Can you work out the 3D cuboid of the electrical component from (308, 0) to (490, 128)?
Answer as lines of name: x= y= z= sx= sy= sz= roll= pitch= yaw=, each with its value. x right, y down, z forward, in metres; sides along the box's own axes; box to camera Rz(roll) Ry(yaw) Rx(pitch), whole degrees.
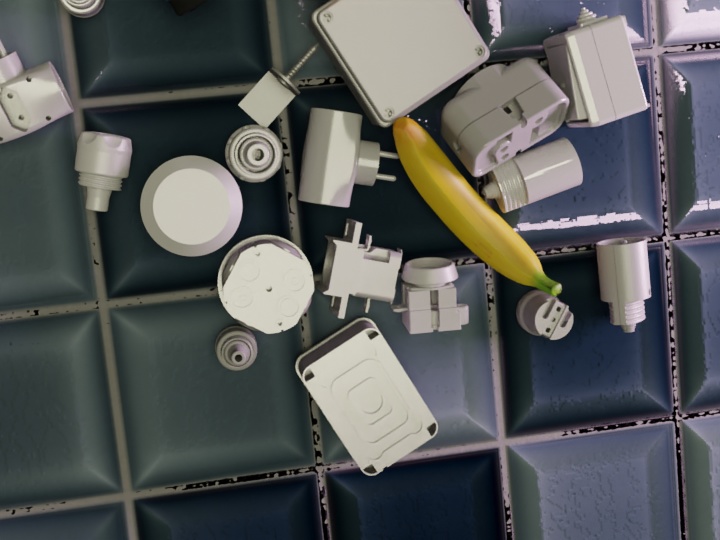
electrical component: x=0.031 y=-0.190 z=0.881 sx=0.109 sy=0.056 sz=0.108 roll=-35 pitch=101 yaw=-3

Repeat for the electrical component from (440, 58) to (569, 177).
electrical component: x=0.116 y=-0.130 z=0.891 sx=0.095 sy=0.053 sz=0.059 roll=-31 pitch=70 yaw=-10

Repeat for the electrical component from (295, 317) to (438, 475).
electrical component: x=0.005 y=0.105 z=0.913 sx=0.078 sy=0.057 sz=0.113 roll=-33 pitch=101 yaw=-4

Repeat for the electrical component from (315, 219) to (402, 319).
electrical component: x=0.000 y=0.000 z=0.907 sx=0.064 sy=0.042 sz=0.081 roll=9 pitch=96 yaw=-14

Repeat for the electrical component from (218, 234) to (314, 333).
electrical component: x=-0.077 y=0.012 z=0.892 sx=0.080 sy=0.051 sz=0.080 roll=-1 pitch=97 yaw=-9

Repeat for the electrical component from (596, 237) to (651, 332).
electrical component: x=0.233 y=0.015 z=0.944 sx=0.043 sy=0.043 sz=0.081 roll=-8 pitch=98 yaw=-8

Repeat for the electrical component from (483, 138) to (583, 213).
electrical component: x=0.144 y=-0.079 z=0.919 sx=0.081 sy=0.043 sz=0.043 roll=-21 pitch=100 yaw=-6

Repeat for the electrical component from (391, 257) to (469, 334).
electrical component: x=0.060 y=0.021 z=0.918 sx=0.066 sy=0.048 sz=0.055 roll=-5 pitch=105 yaw=-8

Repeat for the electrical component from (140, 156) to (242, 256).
electrical component: x=-0.137 y=-0.053 z=0.874 sx=0.080 sy=0.051 sz=0.080 roll=-1 pitch=97 yaw=-9

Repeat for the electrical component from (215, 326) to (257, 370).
electrical component: x=-0.102 y=0.067 z=0.889 sx=0.035 sy=0.061 sz=0.035 roll=-1 pitch=97 yaw=-9

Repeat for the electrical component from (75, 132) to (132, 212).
electrical component: x=-0.208 y=-0.079 z=0.864 sx=0.043 sy=0.043 sz=0.062 roll=8 pitch=97 yaw=-10

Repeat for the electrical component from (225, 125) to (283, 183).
electrical component: x=-0.085 y=-0.094 z=0.871 sx=0.048 sy=0.062 sz=0.048 roll=-1 pitch=97 yaw=-9

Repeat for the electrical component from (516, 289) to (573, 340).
electrical component: x=0.161 y=0.040 z=0.935 sx=0.040 sy=0.046 sz=0.040 roll=-1 pitch=97 yaw=-9

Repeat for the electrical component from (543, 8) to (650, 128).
electrical component: x=0.193 y=-0.171 z=0.906 sx=0.061 sy=0.062 sz=0.096 roll=-20 pitch=100 yaw=-6

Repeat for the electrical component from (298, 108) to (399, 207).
electrical component: x=-0.007 y=-0.091 z=0.893 sx=0.079 sy=0.044 sz=0.077 roll=7 pitch=96 yaw=-10

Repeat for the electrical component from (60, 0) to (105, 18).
electrical component: x=-0.218 y=-0.216 z=0.836 sx=0.035 sy=0.061 sz=0.035 roll=-1 pitch=97 yaw=-9

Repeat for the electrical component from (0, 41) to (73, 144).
electrical component: x=-0.277 y=-0.145 z=0.841 sx=0.077 sy=0.043 sz=0.079 roll=-24 pitch=111 yaw=-5
